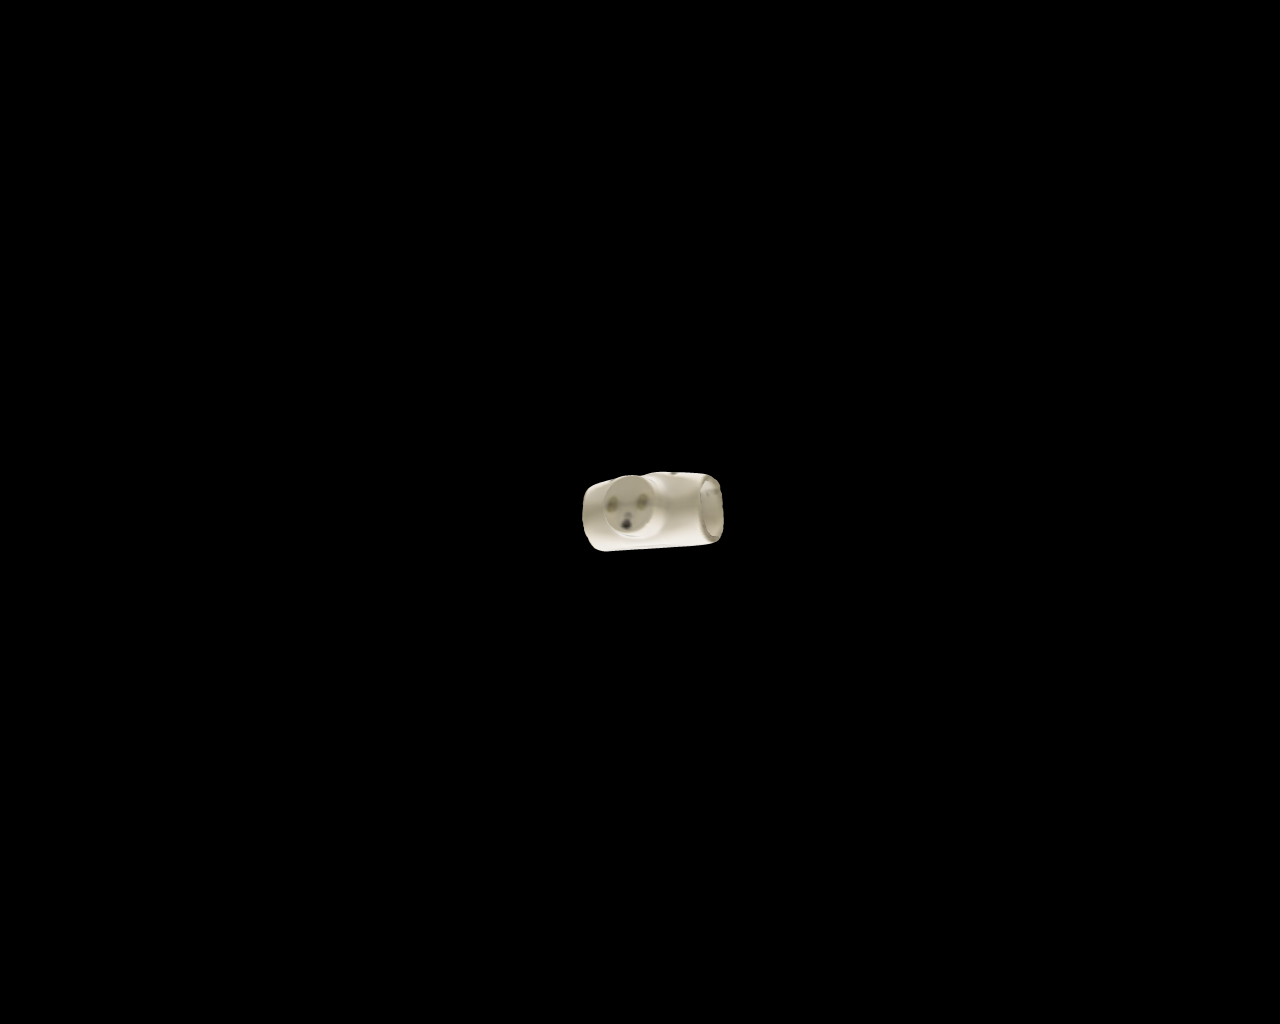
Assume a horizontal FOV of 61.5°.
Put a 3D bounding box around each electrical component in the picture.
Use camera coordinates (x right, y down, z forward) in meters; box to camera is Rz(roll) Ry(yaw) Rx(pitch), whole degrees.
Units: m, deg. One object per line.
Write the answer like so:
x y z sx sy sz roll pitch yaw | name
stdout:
0.001 -0.003 0.650 0.077 0.043 0.079 -5 -11 24 | electrical component
